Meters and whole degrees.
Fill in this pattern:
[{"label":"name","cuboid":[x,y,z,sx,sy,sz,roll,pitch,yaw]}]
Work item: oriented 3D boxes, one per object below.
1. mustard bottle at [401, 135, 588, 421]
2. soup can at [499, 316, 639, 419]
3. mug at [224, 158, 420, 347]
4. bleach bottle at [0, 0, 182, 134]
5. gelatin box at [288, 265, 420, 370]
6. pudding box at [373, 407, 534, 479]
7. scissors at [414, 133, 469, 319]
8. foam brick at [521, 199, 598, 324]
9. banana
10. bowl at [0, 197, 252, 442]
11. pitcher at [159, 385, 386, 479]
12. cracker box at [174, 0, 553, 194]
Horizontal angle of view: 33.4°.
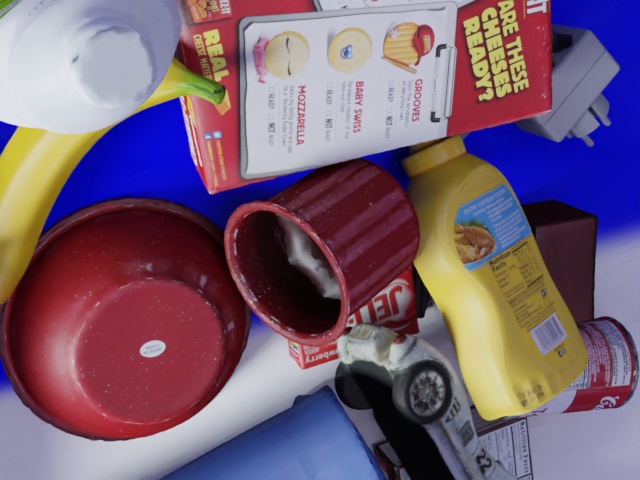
[{"label":"mustard bottle","cuboid":[0.100,0.010,0.675,0.096,0.058,0.191,-26,93,-44]},{"label":"soup can","cuboid":[0.166,0.091,0.765,0.102,0.069,0.068,-1,107,-23]},{"label":"mug","cuboid":[-0.004,0.001,0.632,0.081,0.117,0.093,-36,122,-39]},{"label":"bleach bottle","cuboid":[-0.125,-0.088,0.477,0.102,0.251,0.068,-41,118,-7]},{"label":"gelatin box","cuboid":[0.020,0.037,0.705,0.089,0.030,0.073,-15,112,-18]},{"label":"pudding box","cuboid":[0.101,0.176,0.780,0.113,0.039,0.090,-18,111,-20]},{"label":"scissors","cuboid":[0.062,-0.050,0.705,0.096,0.016,0.202,15,100,-25]},{"label":"foam brick","cuboid":[0.157,0.017,0.746,0.051,0.053,0.078,-10,109,-21]},{"label":"banana","cuboid":[-0.139,-0.044,0.581,0.198,0.070,0.037,-40,157,24]},{"label":"bowl","cuboid":[-0.108,0.058,0.642,0.161,0.055,0.162,-7,109,-22]},{"label":"pitcher","cuboid":[-0.065,0.205,0.649,0.242,0.149,0.145,-26,90,-6]},{"label":"cracker box","cuboid":[0.019,-0.133,0.603,0.213,0.072,0.164,-15,122,-11]}]
